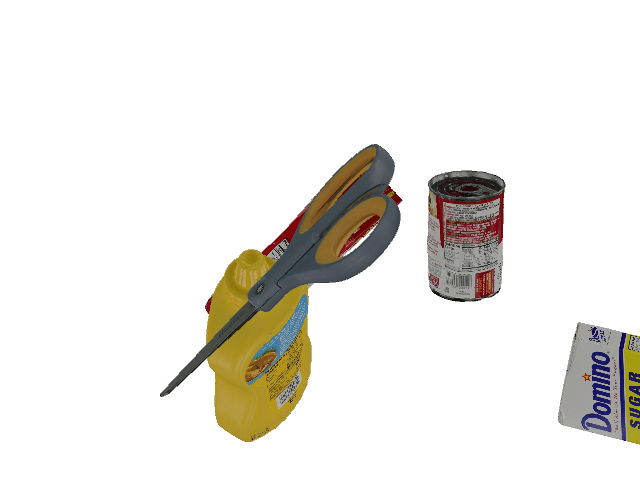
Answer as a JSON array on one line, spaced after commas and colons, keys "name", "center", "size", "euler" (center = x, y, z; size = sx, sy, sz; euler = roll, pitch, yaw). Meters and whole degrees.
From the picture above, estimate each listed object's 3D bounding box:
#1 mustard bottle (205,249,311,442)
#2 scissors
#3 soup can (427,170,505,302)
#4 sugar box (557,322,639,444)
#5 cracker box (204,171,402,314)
[{"name": "mustard bottle", "center": [-0.046, 0.070, 0.799], "size": [0.058, 0.096, 0.192], "euler": [30, -31, 20]}, {"name": "scissors", "center": [-0.021, 0.032, 0.606], "size": [0.016, 0.202, 0.096], "euler": [36, 5, -26]}, {"name": "soup can", "center": [0.131, -0.004, 0.961], "size": [0.068, 0.102, 0.068], "euler": [-2, 23, 1]}, {"name": "sugar box", "center": [0.309, 0.140, 0.959], "size": [0.176, 0.093, 0.048], "euler": [11, 23, 14]}, {"name": "cracker box", "center": [-0.021, 0.014, 1.260], "size": [0.214, 0.072, 0.164], "euler": [-43, -2, 30]}]
